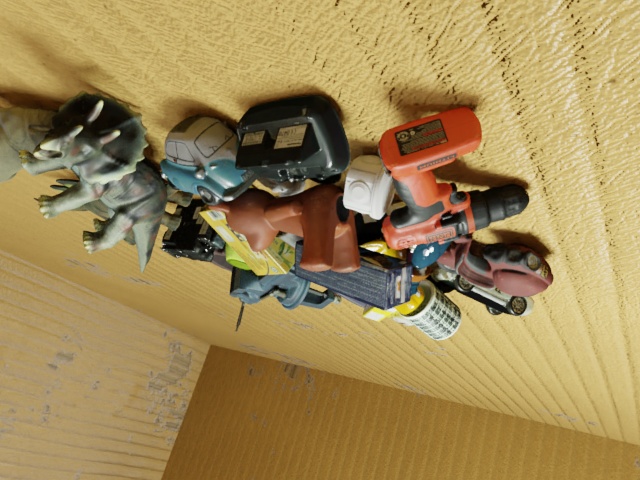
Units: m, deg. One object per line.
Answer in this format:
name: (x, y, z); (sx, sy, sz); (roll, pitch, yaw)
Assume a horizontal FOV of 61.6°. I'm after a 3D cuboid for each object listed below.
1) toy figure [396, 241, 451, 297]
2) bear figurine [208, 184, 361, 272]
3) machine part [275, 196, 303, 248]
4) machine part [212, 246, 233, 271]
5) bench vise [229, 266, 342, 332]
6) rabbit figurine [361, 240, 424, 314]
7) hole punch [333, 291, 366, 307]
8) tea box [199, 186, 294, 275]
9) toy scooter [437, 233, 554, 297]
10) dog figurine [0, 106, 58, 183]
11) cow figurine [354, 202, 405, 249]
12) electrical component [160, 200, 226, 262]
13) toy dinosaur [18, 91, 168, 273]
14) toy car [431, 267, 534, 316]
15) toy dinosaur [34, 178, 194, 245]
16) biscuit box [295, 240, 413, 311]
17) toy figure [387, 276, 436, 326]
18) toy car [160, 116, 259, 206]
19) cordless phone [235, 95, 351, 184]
toy figure: (0.147, 0.028, 0.795); (0.064, 0.058, 0.154); (24, 123, -5)
bear figurine: (-0.054, -0.015, 0.751); (0.196, 0.132, 0.120); (-7, 172, 27)
machine part: (-0.002, -0.003, 0.945); (0.079, 0.079, 0.243); (-3, 152, 45)
machine part: (-0.186, 0.040, 1.258); (0.179, 0.056, 0.179); (17, 161, 6)
bench vise: (-0.068, 0.110, 1.171); (0.240, 0.129, 0.223); (20, 133, -29)
rabbit figurine: (0.124, 0.020, 0.894); (0.162, 0.122, 0.173); (28, 145, -4)
hole punch: (0.050, 0.078, 1.090); (0.142, 0.092, 0.116); (29, 162, -11)
tea box: (-0.120, -0.017, 0.958); (0.098, 0.068, 0.169); (-5, 133, 49)
toy scooter: (0.258, 0.027, 0.815); (0.184, 0.075, 0.135); (13, 159, 26)
dog figurine: (-0.468, -0.143, 0.848); (0.191, 0.172, 0.121); (17, 173, 25)
cow figurine: (0.062, -0.026, 0.802); (0.168, 0.098, 0.068); (9, 153, 24)
electrical component: (-0.238, -0.018, 1.055); (0.134, 0.115, 0.058); (5, 159, 36)
toy dinosaur: (-0.314, -0.080, 0.847); (0.192, 0.131, 0.404); (-25, 153, 2)
toy car: (0.295, 0.090, 0.980); (0.202, 0.056, 0.073); (24, 166, -15)
toy dinosaur: (-0.405, -0.087, 1.046); (0.472, 0.105, 0.198); (-13, 138, 40)
biscuit box: (0.044, 0.044, 0.814); (0.059, 0.062, 0.203); (-13, -159, -40)
toy figure: (0.199, 0.118, 1.101); (0.082, 0.089, 0.180); (24, 152, 5)
toy car: (-0.161, -0.122, 0.751); (0.162, 0.109, 0.102); (19, 141, 34)
cordless phone: (-0.006, -0.107, 0.701); (0.147, 0.088, 0.184); (1, 166, 37)
